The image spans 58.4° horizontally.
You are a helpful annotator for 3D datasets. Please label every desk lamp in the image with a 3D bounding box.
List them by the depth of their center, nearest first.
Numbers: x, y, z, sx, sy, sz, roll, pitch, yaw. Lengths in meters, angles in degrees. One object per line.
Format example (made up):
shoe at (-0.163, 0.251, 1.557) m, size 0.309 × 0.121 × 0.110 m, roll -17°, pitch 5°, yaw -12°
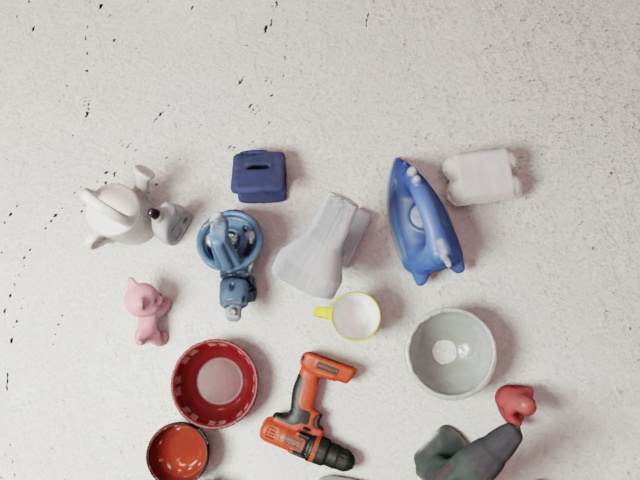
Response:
desk lamp at (0.009, 0.004, 1.021) m, size 0.118 × 0.213 × 0.203 m, roll 26°, pitch 83°, yaw 4°

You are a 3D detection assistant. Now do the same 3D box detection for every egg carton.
egg carton at (0.313, -0.122, 1.110) m, size 0.150 × 0.069 × 0.107 m, roll -8°, pitch 82°, yaw -1°

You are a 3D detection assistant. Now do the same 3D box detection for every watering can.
watering can at (-0.368, -0.059, 1.042) m, size 0.101 × 0.194 × 0.173 m, roll 15°, pitch 82°, yaw 3°

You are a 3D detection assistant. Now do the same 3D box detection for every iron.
iron at (0.189, -0.052, 1.065) m, size 0.118 × 0.141 × 0.258 m, roll -19°, pitch 82°, yaw -2°

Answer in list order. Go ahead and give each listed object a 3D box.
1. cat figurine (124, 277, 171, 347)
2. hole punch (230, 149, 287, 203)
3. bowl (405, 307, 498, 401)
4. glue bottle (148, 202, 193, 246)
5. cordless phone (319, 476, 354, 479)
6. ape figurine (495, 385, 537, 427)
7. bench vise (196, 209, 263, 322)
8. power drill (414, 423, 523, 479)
cat figurine at (-0.323, 0.133, 1.053) m, size 0.067 × 0.118 × 0.128 m, roll 0°, pitch 82°, yaw 1°
hole punch at (-0.119, -0.127, 1.102) m, size 0.108 × 0.091 × 0.101 m, roll -3°, pitch 82°, yaw 0°
bowl at (0.236, 0.209, 1.061) m, size 0.167 × 0.075 × 0.167 m, roll 0°, pitch 82°, yaw 0°
glue bottle at (-0.283, -0.037, 1.049) m, size 0.037 × 0.173 × 0.078 m, roll 31°, pitch 83°, yaw 5°
cordless phone at (0.056, 0.475, 0.968) m, size 0.147 × 0.185 × 0.094 m, roll 10°, pitch 82°, yaw 2°
ape figurine at (0.362, 0.298, 1.039) m, size 0.076 × 0.092 × 0.078 m, roll 44°, pitch 85°, yaw 6°
bench vise at (-0.150, 0.032, 1.015) m, size 0.121 × 0.220 × 0.207 m, roll -22°, pitch 82°, yaw -2°
power drill at (0.229, 0.382, 0.969) m, size 0.075 × 0.208 × 0.230 m, roll 44°, pitch 84°, yaw 6°
